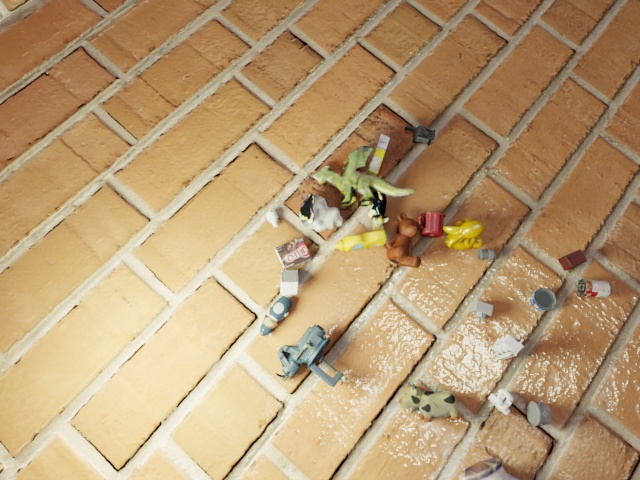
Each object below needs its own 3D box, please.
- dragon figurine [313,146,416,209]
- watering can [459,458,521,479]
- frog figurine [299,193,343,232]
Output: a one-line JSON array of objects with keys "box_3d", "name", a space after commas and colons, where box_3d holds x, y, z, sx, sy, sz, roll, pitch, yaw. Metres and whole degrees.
[{"box_3d": [0.159, -0.246, 1.940, 0.408, 0.121, 0.246, -8, -106, 26], "name": "dragon figurine"}, {"box_3d": [0.517, 0.847, 1.650, 0.349, 0.227, 0.102, -19, 163, -14], "name": "watering can"}, {"box_3d": [0.006, -0.098, 1.953, 0.121, 0.159, 0.140, -33, -124, 39], "name": "frog figurine"}]
